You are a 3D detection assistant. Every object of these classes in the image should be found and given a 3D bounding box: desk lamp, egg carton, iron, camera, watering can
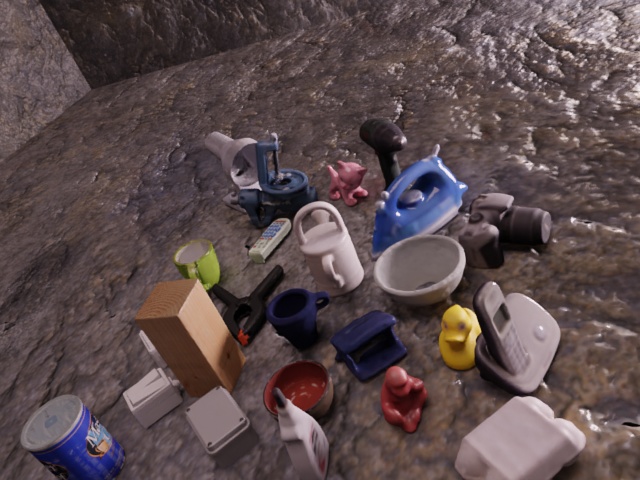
[{"bbox_3d":[-0.214,-0.180,1.504,0.118,0.214,0.202,-39,36,-24],"label":"desk lamp"},{"bbox_3d":[0.250,0.268,0.723,0.150,0.069,0.107,-33,34,-16],"label":"egg carton"},{"bbox_3d":[0.185,-0.083,1.196,0.259,0.142,0.118,-38,36,-22],"label":"iron"},{"bbox_3d":[0.343,-0.026,1.058,0.136,0.101,0.143,7,43,38],"label":"camera"},{"bbox_3d":[0.008,0.005,1.127,0.101,0.194,0.172,-30,34,-11],"label":"watering can"}]

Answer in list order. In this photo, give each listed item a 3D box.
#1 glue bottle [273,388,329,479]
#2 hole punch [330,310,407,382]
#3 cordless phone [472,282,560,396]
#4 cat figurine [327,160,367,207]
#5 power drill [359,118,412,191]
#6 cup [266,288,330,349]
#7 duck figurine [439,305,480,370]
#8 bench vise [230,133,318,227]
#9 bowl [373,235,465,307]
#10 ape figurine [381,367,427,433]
[{"bbox_3d":[-0.031,0.265,0.797,0.037,0.173,0.078,-14,34,13],"label":"glue bottle"},{"bbox_3d":[0.073,0.163,0.957,0.109,0.091,0.100,-31,34,-13],"label":"hole punch"},{"bbox_3d":[0.274,0.115,0.820,0.093,0.185,0.148,8,44,38],"label":"cordless phone"},{"bbox_3d":[0.063,-0.150,1.385,0.067,0.118,0.127,-38,36,-22],"label":"cat figurine"},{"bbox_3d":[0.160,-0.177,1.283,0.075,0.209,0.229,-26,33,-4],"label":"power drill"},{"bbox_3d":[-0.028,0.144,1.041,0.117,0.095,0.091,-22,33,1],"label":"cup"},{"bbox_3d":[0.221,0.140,0.907,0.077,0.086,0.105,-2,38,28],"label":"duck figurine"},{"bbox_3d":[-0.129,-0.141,1.392,0.207,0.220,0.121,-26,33,-5],"label":"bench vise"},{"bbox_3d":[0.186,0.067,1.042,0.167,0.075,0.167,-15,34,11],"label":"bowl"},{"bbox_3d":[0.118,0.225,0.842,0.078,0.092,0.076,-30,34,-10],"label":"ape figurine"}]
